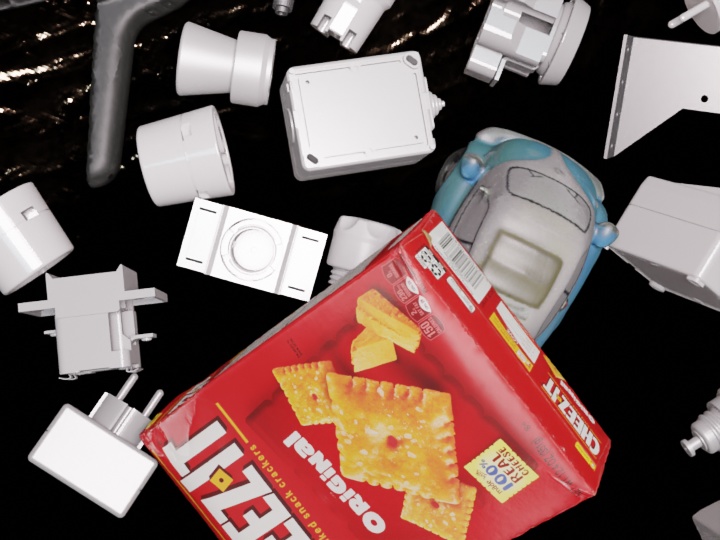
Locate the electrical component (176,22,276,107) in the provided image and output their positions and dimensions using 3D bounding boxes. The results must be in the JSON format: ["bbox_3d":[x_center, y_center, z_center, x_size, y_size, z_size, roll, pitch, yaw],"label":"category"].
[{"bbox_3d":[-0.081,-0.125,0.656,0.055,0.045,0.045,8,90,-4],"label":"electrical component"}]

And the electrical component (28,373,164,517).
[{"bbox_3d":[-0.150,0.100,0.653,0.066,0.047,0.076,33,74,-3],"label":"electrical component"}]

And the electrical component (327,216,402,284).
[{"bbox_3d":[0.000,0.000,0.663,0.043,0.043,0.062,14,91,-4],"label":"electrical component"}]

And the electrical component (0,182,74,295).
[{"bbox_3d":[-0.206,-0.018,0.644,0.055,0.055,0.047,-35,96,-3],"label":"electrical component"}]

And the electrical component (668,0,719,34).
[{"bbox_3d":[0.227,-0.170,0.660,0.079,0.077,0.044,-30,93,-3],"label":"electrical component"}]

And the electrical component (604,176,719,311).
[{"bbox_3d":[0.202,-0.018,0.655,0.062,0.096,0.061,33,88,-33],"label":"electrical component"}]

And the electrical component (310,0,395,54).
[{"bbox_3d":[-0.004,-0.163,0.664,0.040,0.040,0.046,32,95,-3],"label":"electrical component"}]

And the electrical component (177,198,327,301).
[{"bbox_3d":[-0.064,-0.012,0.648,0.081,0.064,0.042,16,89,-4],"label":"electrical component"}]

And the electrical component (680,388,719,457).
[{"bbox_3d":[0.239,0.092,0.681,0.078,0.040,0.040,-32,92,-3],"label":"electrical component"}]

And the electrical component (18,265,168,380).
[{"bbox_3d":[-0.159,0.032,0.648,0.081,0.042,0.063,-6,83,0],"label":"electrical component"}]

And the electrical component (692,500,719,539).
[{"bbox_3d":[0.251,0.179,0.671,0.061,0.062,0.096,-26,92,-3],"label":"electrical component"}]

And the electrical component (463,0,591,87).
[{"bbox_3d":[0.105,-0.148,0.662,0.057,0.058,0.078,22,89,-1],"label":"electrical component"}]

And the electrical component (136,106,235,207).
[{"bbox_3d":[-0.105,-0.067,0.650,0.047,0.055,0.055,-13,91,0],"label":"electrical component"}]

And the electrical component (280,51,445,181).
[{"bbox_3d":[0.003,-0.093,0.657,0.096,0.061,0.061,-10,89,-10],"label":"electrical component"}]
